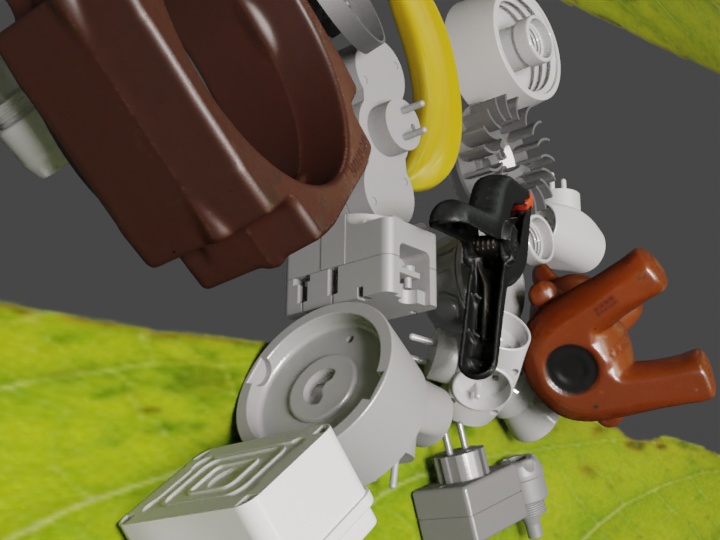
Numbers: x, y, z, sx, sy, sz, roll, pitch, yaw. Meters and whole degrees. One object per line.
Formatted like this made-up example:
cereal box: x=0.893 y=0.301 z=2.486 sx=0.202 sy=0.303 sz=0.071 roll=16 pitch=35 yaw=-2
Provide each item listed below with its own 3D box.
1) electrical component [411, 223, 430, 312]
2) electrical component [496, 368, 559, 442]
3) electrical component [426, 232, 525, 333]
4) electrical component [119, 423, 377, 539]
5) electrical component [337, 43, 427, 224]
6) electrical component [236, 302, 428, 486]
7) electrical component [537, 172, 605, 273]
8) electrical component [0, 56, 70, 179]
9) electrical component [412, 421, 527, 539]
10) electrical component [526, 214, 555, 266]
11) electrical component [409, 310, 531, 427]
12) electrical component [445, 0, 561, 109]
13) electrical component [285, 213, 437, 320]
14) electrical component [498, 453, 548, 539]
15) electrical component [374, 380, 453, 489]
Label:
electrical component: x=0.038 y=-0.001 z=0.764 sx=0.035 sy=0.035 sz=0.061 roll=-15 pitch=93 yaw=-50
electrical component: x=0.119 y=0.098 z=0.818 sx=0.055 sy=0.045 sz=0.045 roll=46 pitch=48 yaw=-29
electrical component: x=0.083 y=0.009 z=0.799 sx=0.080 sy=0.051 sz=0.080 roll=18 pitch=65 yaw=-45
electrical component: x=-0.057 y=0.129 z=0.554 sx=0.078 sy=0.113 sz=0.057 roll=-38 pitch=104 yaw=-48
electrical component: x=0.016 y=-0.095 z=0.738 sx=0.052 sy=0.074 sz=0.138 roll=10 pitch=71 yaw=-47
electrical component: x=-0.011 y=0.079 z=0.630 sx=0.060 sy=0.108 sz=0.108 roll=49 pitch=46 yaw=-35
electrical component: x=0.170 y=-0.044 z=0.921 sx=0.077 sy=0.044 sz=0.079 roll=20 pitch=64 yaw=-44
electrical component: x=-0.168 y=-0.081 z=0.548 sx=0.062 sy=0.043 sz=0.043 roll=52 pitch=45 yaw=-23
electrical component: x=0.072 y=0.144 z=0.747 sx=0.066 sy=0.047 sz=0.076 roll=-10 pitch=86 yaw=-50
electrical component: x=0.126 y=-0.020 z=0.861 sx=0.040 sy=0.046 sz=0.040 roll=18 pitch=65 yaw=-45
electrical component: x=0.069 y=0.064 z=0.757 sx=0.079 sy=0.077 sz=0.044 roll=16 pitch=36 yaw=-4
electrical component: x=0.127 y=-0.184 z=0.903 sx=0.108 sy=0.060 sz=0.108 roll=18 pitch=65 yaw=-45
electrical component: x=0.000 y=0.000 z=0.677 sx=0.050 sy=0.089 sz=0.055 roll=19 pitch=64 yaw=-45
electrical component: x=0.125 y=0.171 z=0.810 sx=0.035 sy=0.035 sz=0.061 roll=-17 pitch=93 yaw=-50
electrical component: x=0.019 y=0.102 z=0.702 sx=0.077 sy=0.044 sz=0.079 roll=30 pitch=57 yaw=-40
